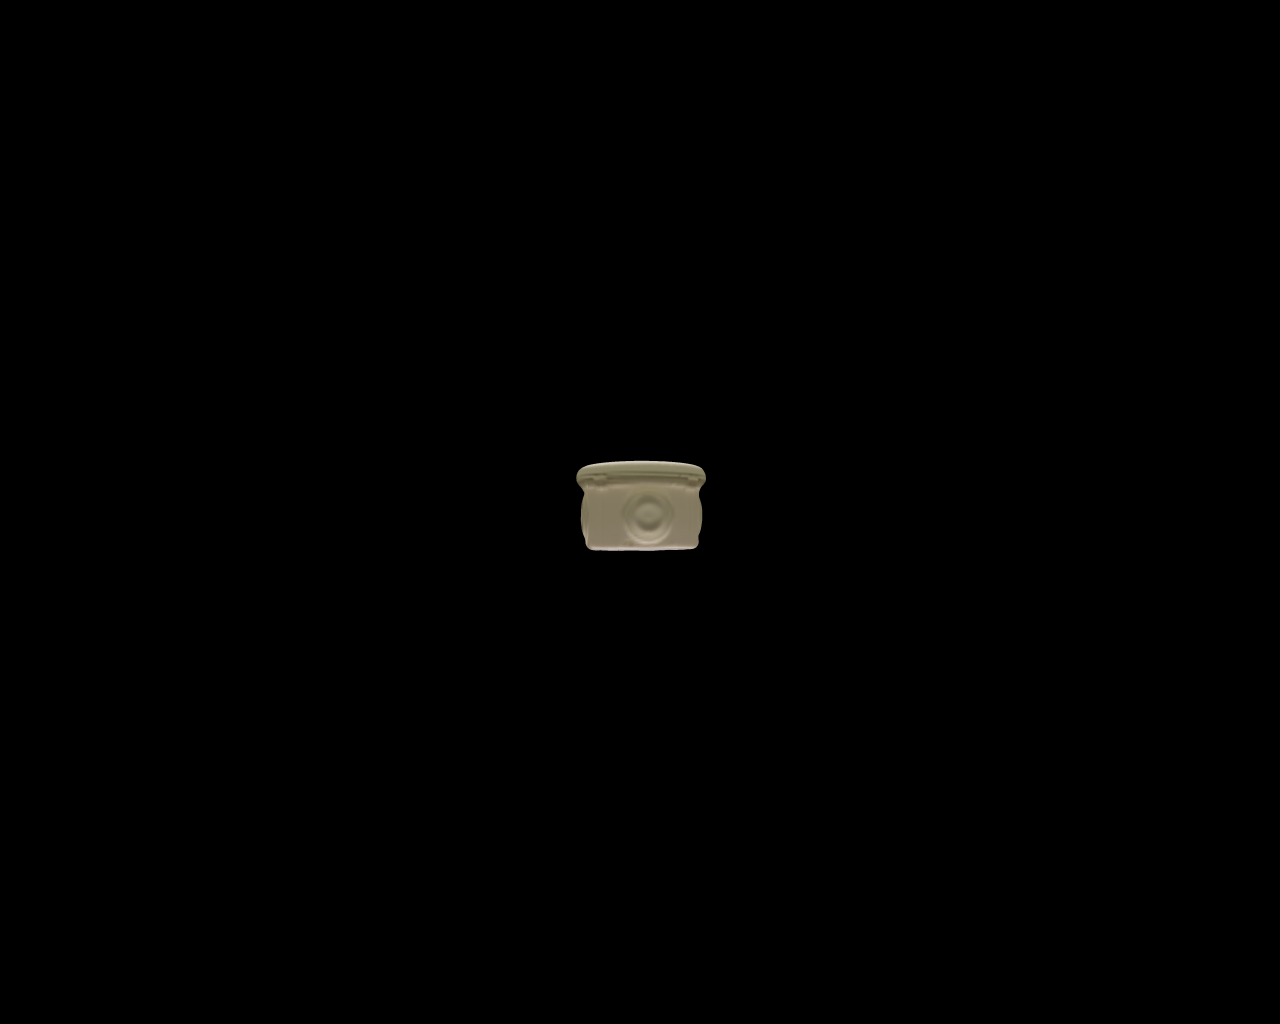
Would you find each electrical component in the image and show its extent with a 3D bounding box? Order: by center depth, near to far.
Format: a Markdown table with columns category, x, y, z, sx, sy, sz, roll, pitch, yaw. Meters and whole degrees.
| category | x | y | z | sx | sy | sz | roll | pitch | yaw |
| --- | --- | --- | --- | --- | --- | --- | --- | --- | --- |
| electrical component | 0.001 | -0.003 | 0.650 | 0.080 | 0.051 | 0.080 | 0 | -3 | 0 |
